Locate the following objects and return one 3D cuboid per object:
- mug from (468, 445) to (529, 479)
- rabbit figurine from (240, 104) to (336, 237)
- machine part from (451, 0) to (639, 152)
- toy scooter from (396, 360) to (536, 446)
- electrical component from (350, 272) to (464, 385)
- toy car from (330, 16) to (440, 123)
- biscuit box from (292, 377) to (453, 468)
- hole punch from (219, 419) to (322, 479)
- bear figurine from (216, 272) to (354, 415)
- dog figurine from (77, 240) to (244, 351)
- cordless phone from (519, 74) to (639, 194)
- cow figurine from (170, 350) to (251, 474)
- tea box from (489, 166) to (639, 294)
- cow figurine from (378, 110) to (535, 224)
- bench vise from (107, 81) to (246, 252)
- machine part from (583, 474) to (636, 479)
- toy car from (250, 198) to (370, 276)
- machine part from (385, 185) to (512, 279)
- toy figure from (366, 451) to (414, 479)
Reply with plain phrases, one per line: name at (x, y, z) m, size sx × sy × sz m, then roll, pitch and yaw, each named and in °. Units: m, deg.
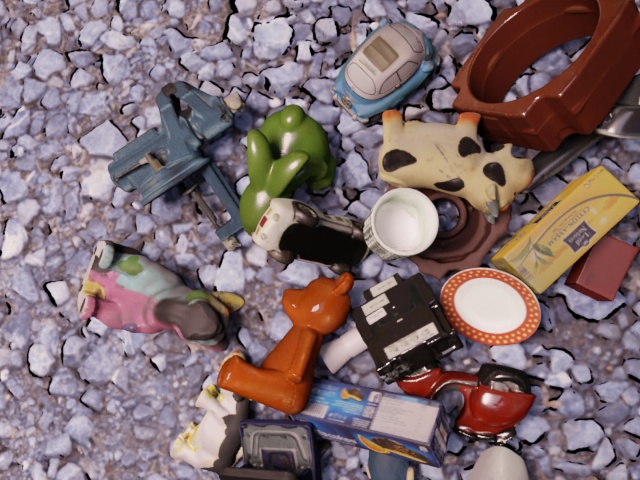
mug at (0.225, 0.329, 0.693) m, size 0.081 × 0.109 × 0.107 m, roll 30°, pitch 48°, yaw 3°
rabbit figurine at (-0.049, -0.083, 0.721) m, size 0.121 × 0.159 × 0.170 m, roll 20°, pitch 68°, yaw 2°
machine part at (0.285, -0.217, 0.681) m, size 0.087 × 0.201 × 0.201 m, roll 33°, pitch 91°, yaw -31°
toy scooter at (0.187, 0.226, 0.715) m, size 0.184 × 0.075 × 0.135 m, roll 7°, pitch 85°, yaw 12°
electrical component at (0.110, 0.109, 0.718) m, size 0.115 × 0.058 × 0.134 m, roll -27°, pitch 44°, yaw 6°
toy car at (0.089, -0.248, 0.758) m, size 0.161 × 0.103 × 0.109 m, roll -39°, pitch 80°, yaw 1°
biscuit box at (0.062, 0.230, 0.693) m, size 0.203 × 0.062 × 0.059 m, roll 1°, pitch 46°, yaw 34°
hole punch at (-0.057, 0.300, 0.706) m, size 0.142 × 0.092 × 0.115 m, roll -5°, pitch 126°, yaw 15°
bear figurine at (-0.039, 0.122, 0.707) m, size 0.132 × 0.120 × 0.196 m, roll 23°, pitch 74°, yaw -8°
dog figurine at (-0.226, 0.087, 0.777) m, size 0.219 × 0.192 × 0.108 m, roll 24°, pitch 85°, yaw -25°
cordless phone at (0.336, -0.121, 0.692) m, size 0.184 × 0.147 × 0.088 m, roll -42°, pitch 106°, yaw 9°
cow figurine at (-0.130, 0.245, 0.760) m, size 0.098 × 0.068 × 0.167 m, roll 29°, pitch 92°, yaw 4°
tea box at (0.314, -0.010, 0.707) m, size 0.169 × 0.098 × 0.068 m, roll -42°, pitch 82°, yaw 1°
cow figurine at (0.171, -0.092, 0.684) m, size 0.195 × 0.085 × 0.127 m, roll 7°, pitch 85°, yaw 11°
bench vise at (-0.172, -0.098, 0.778) m, size 0.224 × 0.129 × 0.240 m, roll -34°, pitch 102°, yaw -6°
machine part at (0.302, 0.376, 0.683) m, size 0.243 × 0.079 × 0.079 m, roll -34°, pitch 81°, yaw 5°
toy car at (-0.001, -0.002, 0.711) m, size 0.056 × 0.201 × 0.073 m, roll 44°, pitch 109°, yaw 39°
machine part at (0.170, -0.034, 0.750) m, size 0.179 × 0.056 × 0.179 m, roll -1°, pitch 85°, yaw 9°
toy figure at (0.100, 0.343, 0.724) m, size 0.058 × 0.064 × 0.154 m, roll -5°, pitch 89°, yaw -31°
